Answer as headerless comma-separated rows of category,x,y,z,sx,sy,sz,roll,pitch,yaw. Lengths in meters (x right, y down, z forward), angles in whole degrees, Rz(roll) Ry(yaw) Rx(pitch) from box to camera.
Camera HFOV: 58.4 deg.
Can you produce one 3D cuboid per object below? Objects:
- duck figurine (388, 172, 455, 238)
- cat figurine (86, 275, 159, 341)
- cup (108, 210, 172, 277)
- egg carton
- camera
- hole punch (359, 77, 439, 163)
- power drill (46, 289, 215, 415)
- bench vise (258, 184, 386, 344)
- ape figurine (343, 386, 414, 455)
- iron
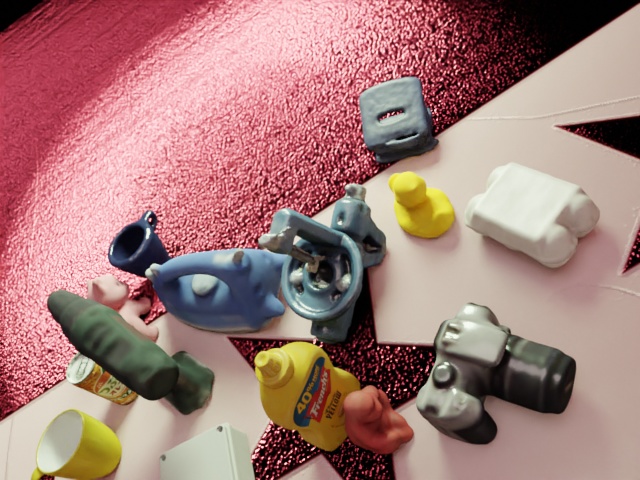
duck figurine,0.135,-0.056,0.796,0.077,0.086,0.104,-44,48,-3
cat figurine,-0.334,0.109,0.935,0.067,0.118,0.127,-37,48,3
cup,-0.297,0.017,0.993,0.091,0.095,0.118,4,61,32
egg carton,0.261,-0.032,0.716,0.149,0.070,0.107,31,77,41
camera,0.189,0.147,0.612,0.136,0.101,0.143,13,66,36
hole punch,0.120,-0.187,0.893,0.108,0.091,0.101,-12,53,23
power drill,-0.250,0.160,0.788,0.228,0.209,0.076,21,71,39
bench vise,-0.004,0.005,0.744,0.121,0.220,0.207,-12,54,24
ape figurine,0.057,0.202,0.657,0.076,0.092,0.078,-15,52,22
iron,-0.175,0.063,0.858,0.257,0.142,0.118,-8,55,26
